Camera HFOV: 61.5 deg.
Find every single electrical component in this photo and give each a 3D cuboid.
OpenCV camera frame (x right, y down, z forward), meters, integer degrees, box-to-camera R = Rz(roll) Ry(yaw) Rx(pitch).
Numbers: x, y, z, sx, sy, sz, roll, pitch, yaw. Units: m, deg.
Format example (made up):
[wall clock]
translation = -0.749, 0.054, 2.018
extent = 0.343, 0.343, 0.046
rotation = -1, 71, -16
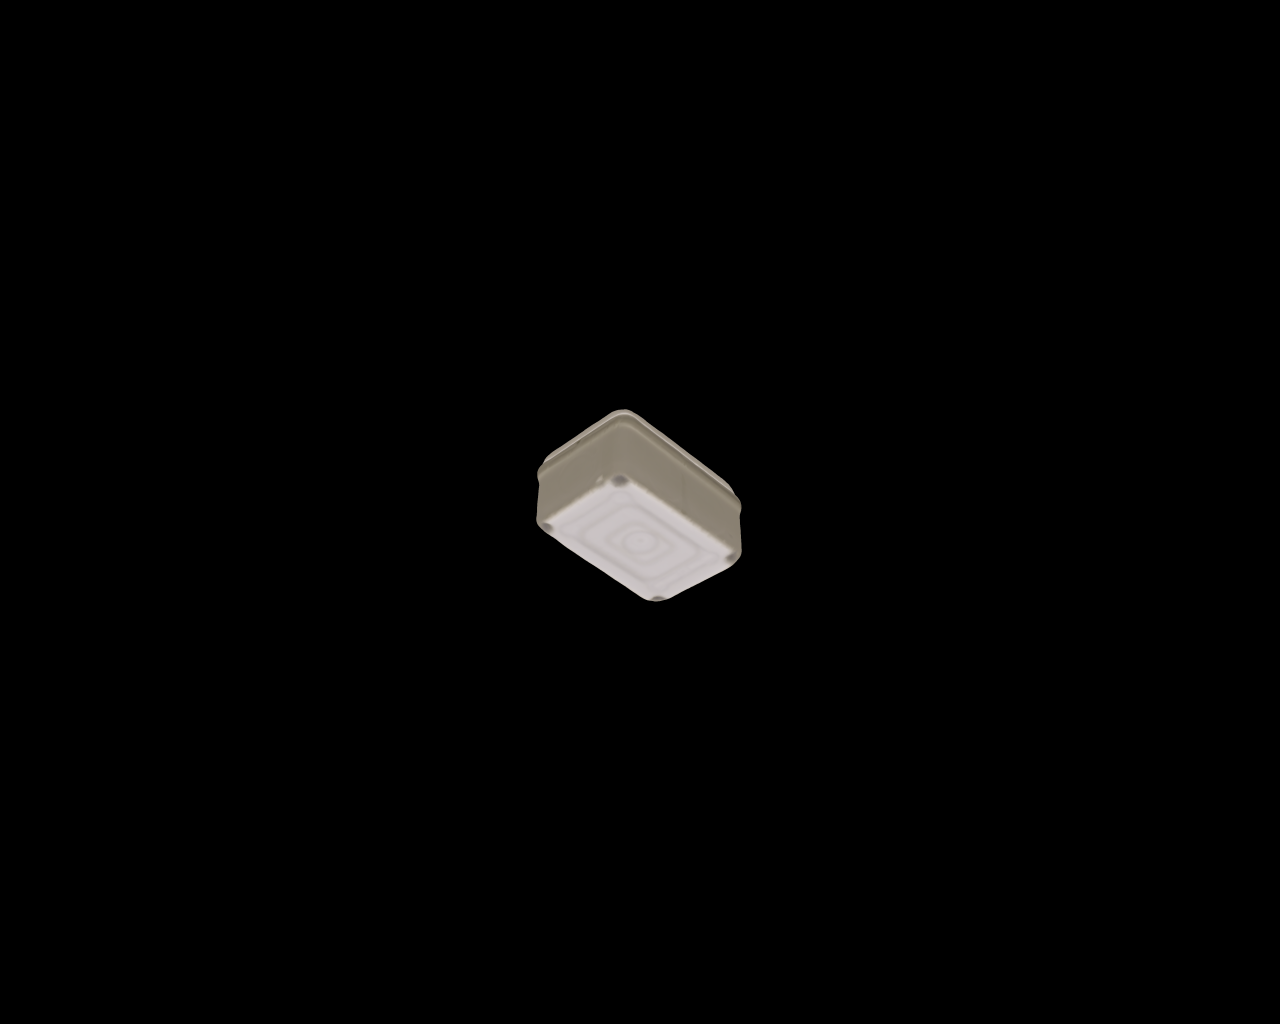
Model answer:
[electrical component]
translation = 0.001, -0.003, 0.650
extent = 0.078, 0.057, 0.113
rotation = -30, -49, 31
